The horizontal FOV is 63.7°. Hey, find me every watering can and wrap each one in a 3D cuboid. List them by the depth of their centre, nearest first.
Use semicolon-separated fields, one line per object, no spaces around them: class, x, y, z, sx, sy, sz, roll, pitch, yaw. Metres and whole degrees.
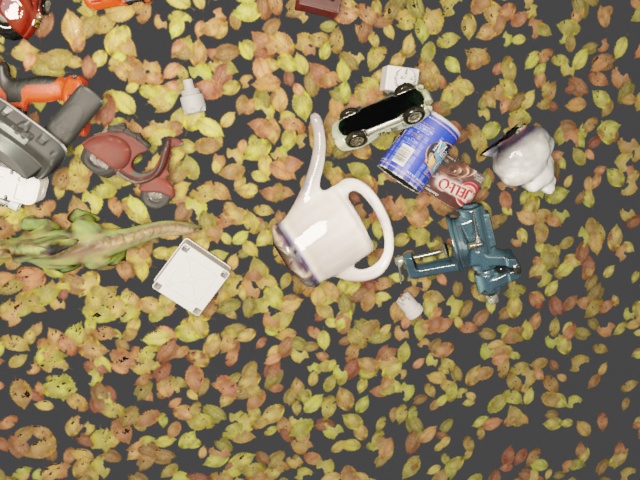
watering can;0.003;-0.050;1.000;0.225;0.105;0.344;-33;105;-2

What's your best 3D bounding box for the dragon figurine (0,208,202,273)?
dragon figurine;-0.418;0.012;0.868;0.411;0.244;0.121;-10;99;-6

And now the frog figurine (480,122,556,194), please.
frog figurine;0.432;-0.154;1.058;0.139;0.121;0.159;-41;94;-20
